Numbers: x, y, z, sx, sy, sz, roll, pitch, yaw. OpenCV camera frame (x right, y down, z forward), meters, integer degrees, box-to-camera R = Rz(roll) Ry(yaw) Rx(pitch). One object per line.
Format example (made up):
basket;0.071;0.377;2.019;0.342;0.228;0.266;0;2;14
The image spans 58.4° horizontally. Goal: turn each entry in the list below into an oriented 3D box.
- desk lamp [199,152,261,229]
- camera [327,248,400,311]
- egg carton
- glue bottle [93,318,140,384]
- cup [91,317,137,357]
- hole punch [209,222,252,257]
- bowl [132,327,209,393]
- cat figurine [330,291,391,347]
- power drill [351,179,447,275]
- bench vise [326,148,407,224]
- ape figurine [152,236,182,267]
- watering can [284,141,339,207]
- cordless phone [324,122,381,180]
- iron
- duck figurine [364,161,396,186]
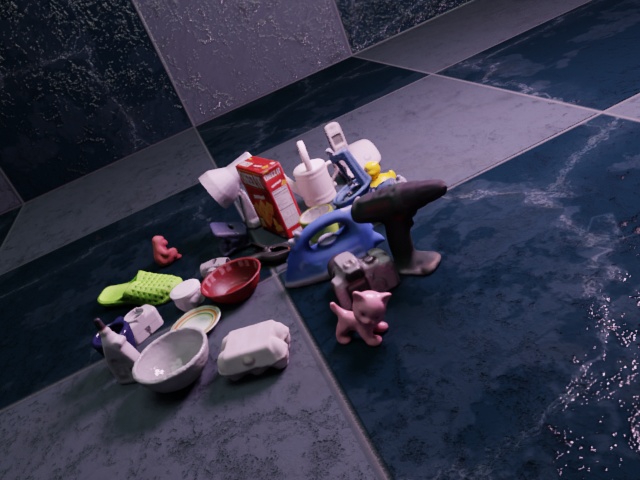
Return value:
desk lamp;-0.232;-0.145;1.727;0.203;0.214;0.117;-26;27;-7
camera;0.077;0.063;1.239;0.143;0.101;0.136;-27;27;-9
egg carton;-0.131;0.222;1.143;0.150;0.069;0.107;-18;27;10
glue bottle;-0.437;0.236;1.234;0.078;0.173;0.037;-14;28;17
cup;-0.462;0.241;1.330;0.091;0.095;0.117;-19;27;7
hole punch;-0.258;-0.019;1.654;0.101;0.091;0.108;-27;27;-8
bowl;-0.298;0.261;1.192;0.167;0.075;0.167;-18;27;10
cat figurine;0.077;0.137;1.085;0.127;0.118;0.067;-4;32;32
power drill;0.183;-0.030;1.209;0.228;0.209;0.076;-1;34;35
bench vise;0.112;-0.155;1.478;0.207;0.220;0.121;-19;27;8
ape figurine;-0.474;0.028;1.731;0.076;0.092;0.077;-33;29;-19
watering can;-0.035;-0.198;1.697;0.173;0.194;0.100;-31;28;-17
cordless phone;0.096;-0.292;1.778;0.148;0.185;0.093;-32;28;-17
iron;0.012;0.005;1.349;0.258;0.142;0.118;-26;27;-6
duck figurine;0.162;-0.187;1.646;0.104;0.086;0.077;-15;28;14
